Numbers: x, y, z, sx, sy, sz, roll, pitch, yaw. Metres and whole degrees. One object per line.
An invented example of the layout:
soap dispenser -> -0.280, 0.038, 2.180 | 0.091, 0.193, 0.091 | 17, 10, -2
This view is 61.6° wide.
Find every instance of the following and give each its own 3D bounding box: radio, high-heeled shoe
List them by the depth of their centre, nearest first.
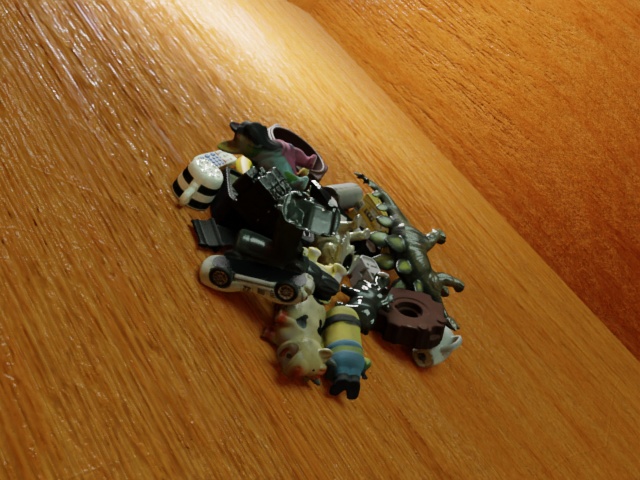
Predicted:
radio -> -0.123, -0.052, 1.163 | 0.229, 0.073, 0.131 | 27, 29, -27
high-heeled shoe -> 0.072, -0.054, 1.398 | 0.145, 0.086, 0.248 | -17, 82, -39

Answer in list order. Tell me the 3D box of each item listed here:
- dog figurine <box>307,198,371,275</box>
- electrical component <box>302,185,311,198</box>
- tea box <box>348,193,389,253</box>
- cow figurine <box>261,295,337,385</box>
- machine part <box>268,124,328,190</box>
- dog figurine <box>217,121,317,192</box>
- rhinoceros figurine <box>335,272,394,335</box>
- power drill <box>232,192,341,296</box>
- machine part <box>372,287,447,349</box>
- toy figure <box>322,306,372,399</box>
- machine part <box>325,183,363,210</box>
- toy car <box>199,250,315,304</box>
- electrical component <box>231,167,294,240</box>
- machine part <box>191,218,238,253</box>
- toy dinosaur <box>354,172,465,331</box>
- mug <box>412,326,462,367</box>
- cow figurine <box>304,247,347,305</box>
dog figurine -> -0.001, -0.004, 1.271 | 0.191, 0.172, 0.121 | 16, -28, 28
electrical component -> -0.070, -0.126, 1.359 | 0.102, 0.078, 0.045 | 36, 3, -2
tea box -> 0.167, -0.040, 1.528 | 0.068, 0.098, 0.170 | 8, 43, -49
cow figurine -> -0.032, 0.170, 0.942 | 0.127, 0.085, 0.195 | 32, 26, -7
machine part -> -0.082, -0.219, 1.470 | 0.201, 0.087, 0.201 | 39, 26, -4
dog figurine -> -0.127, -0.181, 1.236 | 0.219, 0.191, 0.108 | 27, 60, -7
rhinoceros figurine -> 0.099, 0.127, 1.138 | 0.190, 0.112, 0.073 | -51, 133, -59
power drill -> -0.034, 0.012, 0.980 | 0.232, 0.207, 0.086 | 21, 56, -11
machine part -> 0.198, 0.171, 1.209 | 0.179, 0.056, 0.179 | 6, 26, -3
toy figure -> 0.045, 0.200, 0.989 | 0.082, 0.089, 0.180 | 39, 22, -26
machine part -> 0.057, -0.120, 1.522 | 0.079, 0.079, 0.243 | 48, 26, 11
toy car -> -0.109, 0.067, 0.939 | 0.202, 0.056, 0.073 | 12, 28, 5
electrical component -> -0.105, -0.073, 1.030 | 0.134, 0.115, 0.058 | 49, 45, -6
machine part -> -0.183, -0.005, 1.047 | 0.139, 0.039, 0.084 | 14, 32, -42
toy dinosaur -> 0.226, 0.022, 1.369 | 0.198, 0.105, 0.471 | -7, 63, -37
mug -> 0.264, 0.246, 1.220 | 0.107, 0.110, 0.080 | -27, 104, -52
cow figurine -> -0.034, 0.062, 1.113 | 0.167, 0.098, 0.068 | 31, -13, -17
